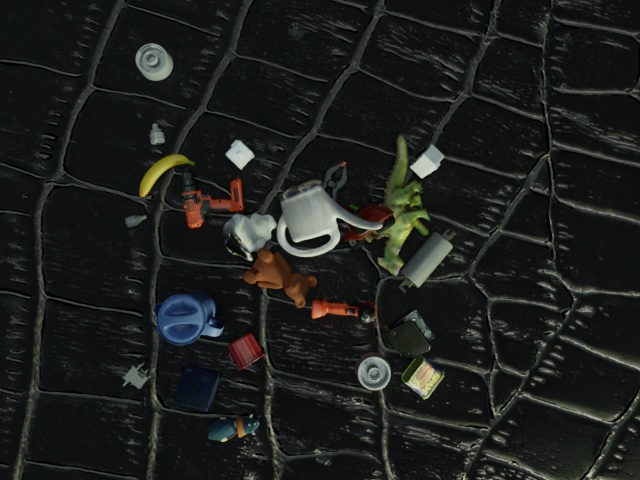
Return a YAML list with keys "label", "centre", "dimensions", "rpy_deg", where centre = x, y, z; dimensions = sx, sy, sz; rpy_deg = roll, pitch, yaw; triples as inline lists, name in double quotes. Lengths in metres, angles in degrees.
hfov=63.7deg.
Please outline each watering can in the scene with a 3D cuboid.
- label: "watering can"
  centre: [0.005, -0.077, 1.525]
  dimensions: [0.345, 0.224, 0.105]
  rpy_deg: [-18, 1, 29]

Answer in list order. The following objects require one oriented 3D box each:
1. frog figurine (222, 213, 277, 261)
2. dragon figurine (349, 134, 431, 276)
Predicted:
- label: "frog figurine"
  centre: [-0.216, -0.029, 1.575]
  dimensions: [0.121, 0.136, 0.163]
  rpy_deg: [-21, 26, 49]
- label: "dragon figurine"
  centre: [0.202, -0.097, 1.581]
  dimensions: [0.242, 0.412, 0.122]
  rpy_deg: [-16, -5, 6]
